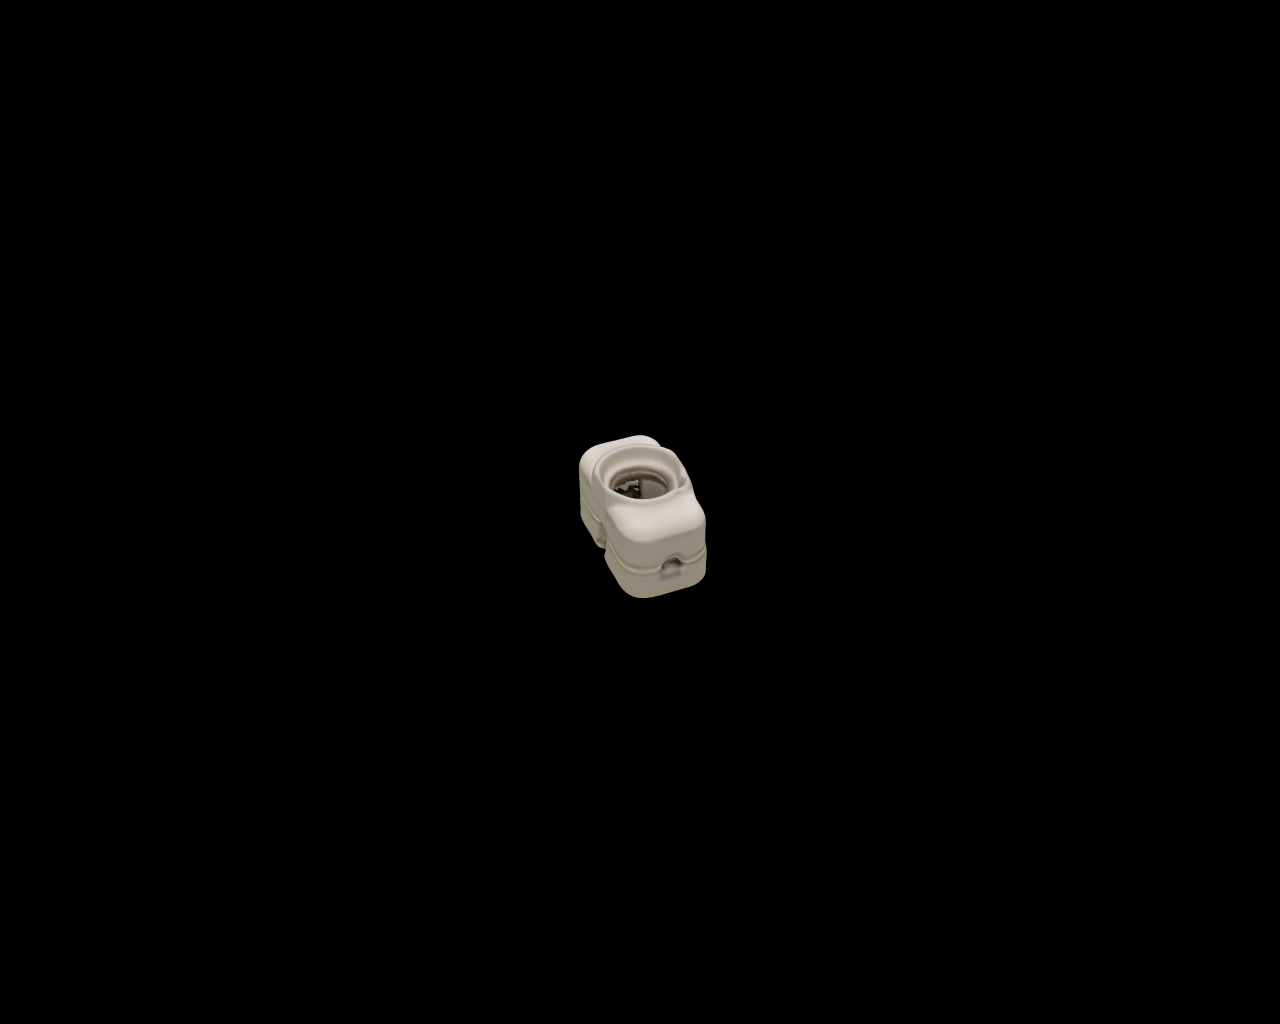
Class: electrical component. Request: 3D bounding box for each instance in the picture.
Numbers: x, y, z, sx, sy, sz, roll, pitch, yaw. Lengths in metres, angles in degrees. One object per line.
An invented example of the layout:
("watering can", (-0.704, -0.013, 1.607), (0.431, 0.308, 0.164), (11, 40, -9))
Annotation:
("electrical component", (0.001, -0.003, 0.650), (0.054, 0.059, 0.095), (-14, 42, -16))
